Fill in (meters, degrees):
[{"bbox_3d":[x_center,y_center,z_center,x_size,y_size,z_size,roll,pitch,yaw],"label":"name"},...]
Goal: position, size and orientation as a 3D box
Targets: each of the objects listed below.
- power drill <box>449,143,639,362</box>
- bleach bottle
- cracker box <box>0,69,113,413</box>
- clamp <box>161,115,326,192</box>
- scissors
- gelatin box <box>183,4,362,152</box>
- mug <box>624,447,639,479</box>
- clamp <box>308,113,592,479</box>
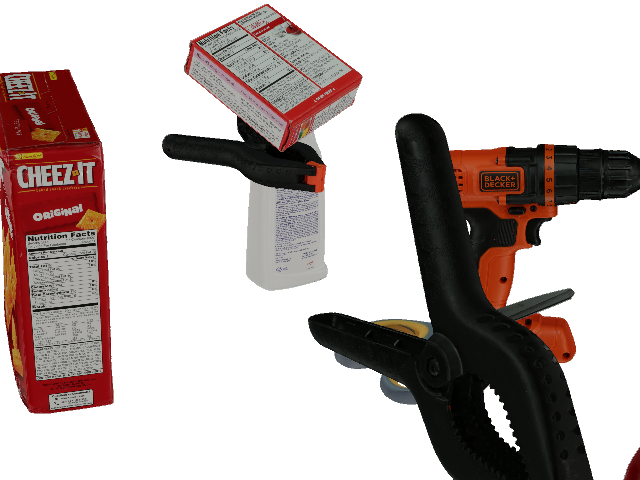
[{"bbox_3d":[0.184,0.009,0.924,0.184,0.188,0.057,1,13,15],"label":"power drill"},{"bbox_3d":[-0.034,-0.069,1.264,0.102,0.251,0.068,-13,30,-34],"label":"bleach bottle"},{"bbox_3d":[-0.207,-0.002,0.809,0.072,0.214,0.164,-7,28,-19],"label":"cracker box"},{"bbox_3d":[-0.071,-0.084,1.055,0.120,0.039,0.172,-25,36,-34],"label":"clamp"},{"bbox_3d":[0.111,0.074,0.764,0.201,0.016,0.096,-7,32,-14],"label":"scissors"},{"bbox_3d":[-0.030,-0.106,0.681,0.089,0.030,0.073,39,50,16],"label":"gelatin box"},{"bbox_3d":[0.152,0.119,0.350,0.117,0.081,0.093,5,38,8],"label":"mug"},{"bbox_3d":[0.069,0.049,0.530,0.036,0.165,0.210,-10,43,-32],"label":"clamp"}]
